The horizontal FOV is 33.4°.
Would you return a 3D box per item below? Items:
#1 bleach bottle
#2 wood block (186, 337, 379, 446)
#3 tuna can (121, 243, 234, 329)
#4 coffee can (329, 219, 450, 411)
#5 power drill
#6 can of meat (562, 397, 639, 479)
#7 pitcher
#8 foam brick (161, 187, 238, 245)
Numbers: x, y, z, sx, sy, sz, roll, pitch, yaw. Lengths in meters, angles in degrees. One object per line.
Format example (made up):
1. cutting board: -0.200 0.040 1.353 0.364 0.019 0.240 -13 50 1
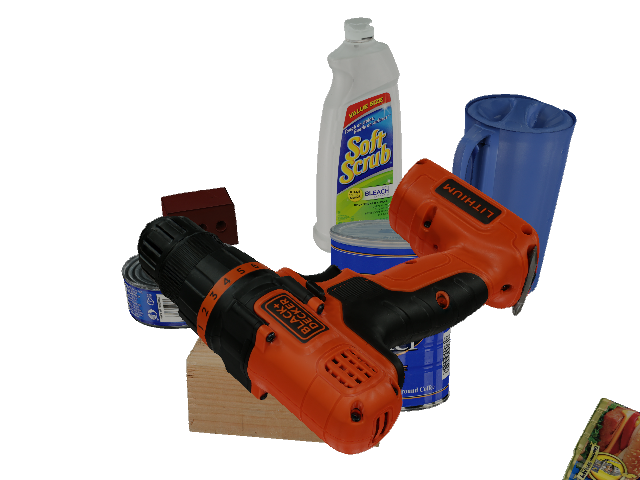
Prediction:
1. bleach bottle: 0.037 -0.115 1.166 0.102 0.251 0.068 -8 25 -10
2. wood block: -0.034 0.157 1.159 0.206 0.091 0.090 4 21 8
3. tuna can: -0.098 0.031 0.767 0.086 0.034 0.086 -4 21 2
4. coffee can: 0.058 0.059 0.887 0.103 0.140 0.103 0 10 0
5. power drill: 0.015 0.018 0.596 0.187 0.057 0.185 -28 52 -34
6. can of meat: 0.230 0.171 0.786 0.084 0.057 0.101 22 40 23
7. pitcher: 0.227 -0.050 1.332 0.149 0.243 0.145 3 27 -1
8. foam brick: -0.138 -0.023 1.211 0.078 0.053 0.051 -10 29 -11
